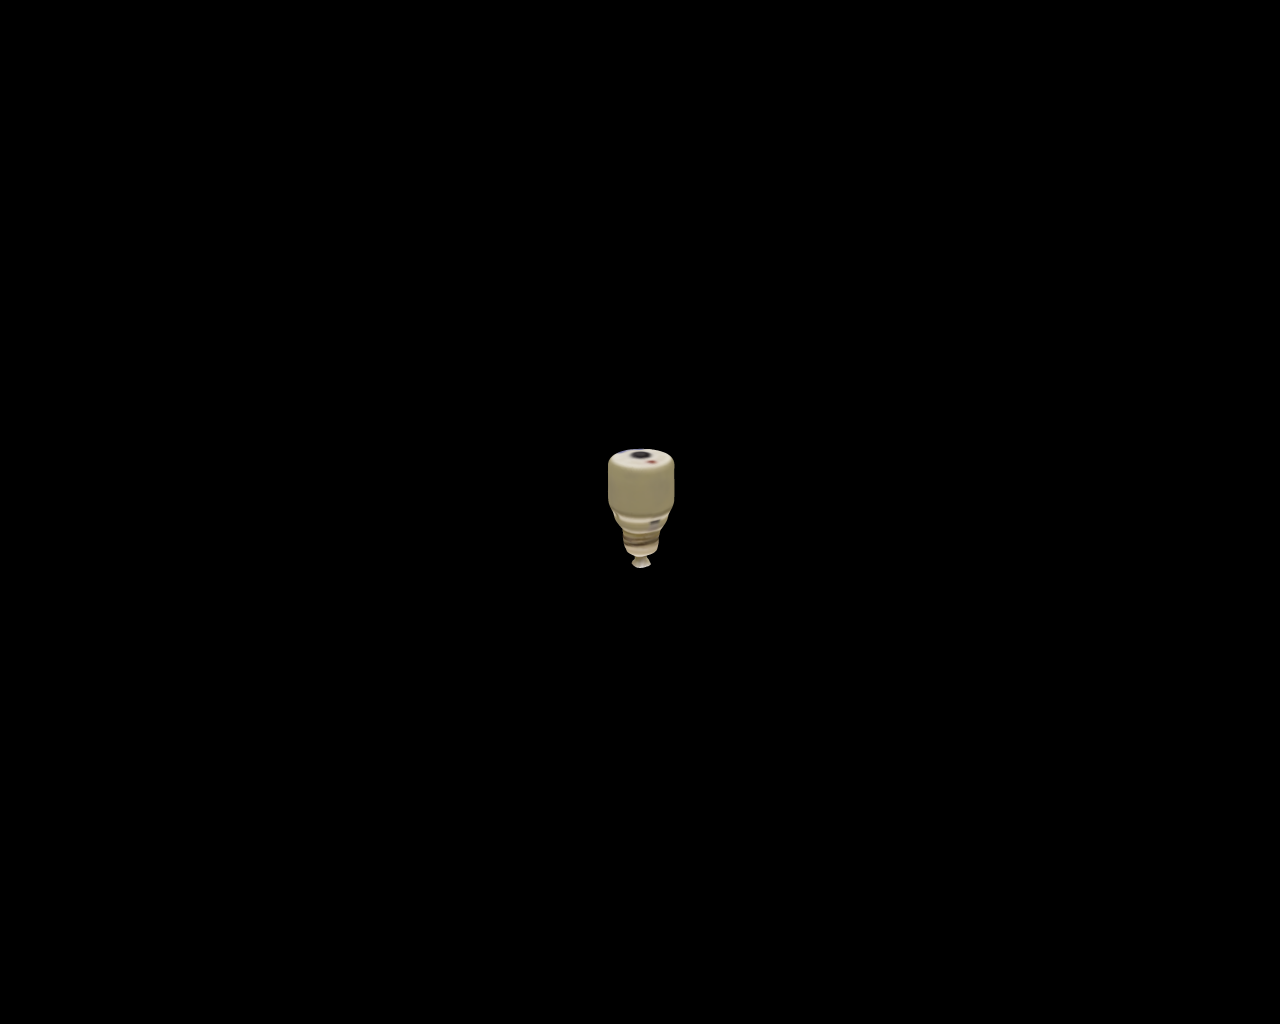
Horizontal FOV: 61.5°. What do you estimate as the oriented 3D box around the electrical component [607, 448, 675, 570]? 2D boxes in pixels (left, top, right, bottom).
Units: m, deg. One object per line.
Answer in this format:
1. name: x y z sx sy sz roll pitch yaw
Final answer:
1. electrical component: 0.001 -0.003 0.650 0.040 0.078 0.040 0 22 0
